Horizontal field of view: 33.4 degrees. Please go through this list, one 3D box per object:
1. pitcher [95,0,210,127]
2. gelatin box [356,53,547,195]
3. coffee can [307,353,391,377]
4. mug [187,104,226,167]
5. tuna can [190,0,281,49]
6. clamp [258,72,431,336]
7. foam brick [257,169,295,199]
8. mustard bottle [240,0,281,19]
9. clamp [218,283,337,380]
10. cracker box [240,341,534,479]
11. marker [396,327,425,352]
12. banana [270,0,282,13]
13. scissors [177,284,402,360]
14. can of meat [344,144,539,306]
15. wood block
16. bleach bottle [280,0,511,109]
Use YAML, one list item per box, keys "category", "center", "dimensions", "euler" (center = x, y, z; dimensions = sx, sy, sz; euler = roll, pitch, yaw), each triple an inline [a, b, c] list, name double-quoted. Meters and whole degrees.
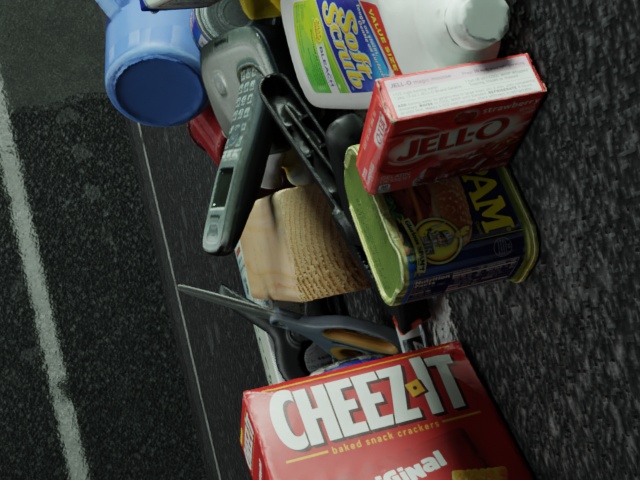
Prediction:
- category: "pitcher"
  center: [-0.173, -0.242, 1.123]
  dimensions: [0.145, 0.149, 0.243]
  euler: [90, 176, -49]
- category: "gelatin box"
  center: [0.068, -0.061, 0.576]
  dimensions: [0.073, 0.089, 0.030]
  euler: [104, 150, -61]
- category: "coffee can"
  center: [0.042, 0.177, 0.853]
  dimensions: [0.103, 0.102, 0.140]
  euler: [99, 155, -56]
- category: "mug"
  center: [-0.083, -0.105, 1.136]
  dimensions: [0.082, 0.093, 0.117]
  euler: [-128, 24, -50]
- category: "tuna can"
  center: [-0.082, -0.215, 1.034]
  dimensions: [0.034, 0.086, 0.086]
  euler: [133, 123, -71]
- category: "clamp"
  center: [0.024, -0.024, 0.760]
  dimensions: [0.210, 0.036, 0.165]
  euler: [63, 172, -32]
- category: "foam brick"
  center: [-0.048, -0.059, 1.055]
  dimensions: [0.051, 0.078, 0.053]
  euler: [-161, 60, -75]
- category: "mustard bottle"
  center: [-0.068, -0.301, 0.963]
  dimensions: [0.096, 0.058, 0.192]
  euler: [108, 147, -61]
- category: "clamp"
  center: [-0.009, 0.080, 1.037]
  dimensions: [0.171, 0.120, 0.039]
  euler: [53, -168, 11]
- category: "cracker box"
  center: [0.055, 0.178, 0.681]
  dimensions: [0.072, 0.164, 0.214]
  euler: [96, 156, -47]
- category: "marker"
  center: [0.074, 0.093, 0.817]
  dimensions: [0.020, 0.020, 0.121]
  euler: [158, 97, -76]
- category: "banana"
  center: [-0.021, -0.174, 0.856]
  dimensions: [0.198, 0.069, 0.037]
  euler: [121, 143, -78]
- category: "scissors"
  center: [-0.020, 0.078, 0.920]
  dimensions: [0.096, 0.202, 0.016]
  euler: [62, -137, -54]
- category: "can of meat"
  center: [0.068, -0.017, 0.628]
  dimensions: [0.057, 0.083, 0.102]
  euler: [103, 151, -60]
- category: "wood block"
  center: [-0.006, 0.000, 0.915]
  dimensions: [0.206, 0.090, 0.090]
  euler: [172, 86, -76]
- category: "bleach bottle"
  center: [0.045, -0.133, 0.662]
  dimensions: [0.251, 0.068, 0.102]
  euler: [-164, 59, -72]
